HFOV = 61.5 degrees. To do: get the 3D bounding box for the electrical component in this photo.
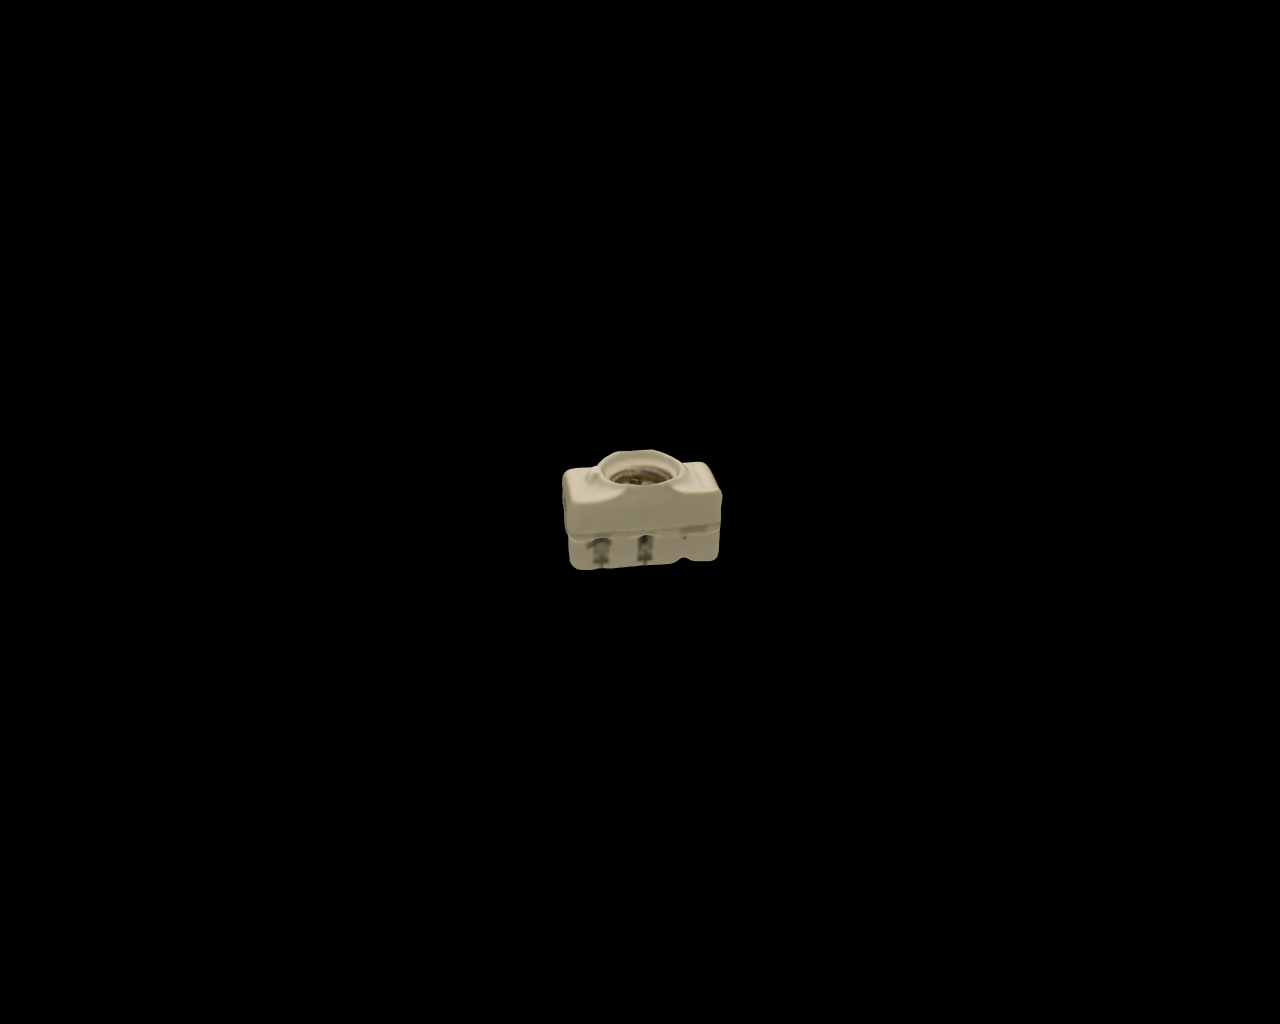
[{"bbox_3d":[0.001,-0.003,0.650,0.089,0.055,0.050,-4,28,-7],"label":"electrical component"}]
